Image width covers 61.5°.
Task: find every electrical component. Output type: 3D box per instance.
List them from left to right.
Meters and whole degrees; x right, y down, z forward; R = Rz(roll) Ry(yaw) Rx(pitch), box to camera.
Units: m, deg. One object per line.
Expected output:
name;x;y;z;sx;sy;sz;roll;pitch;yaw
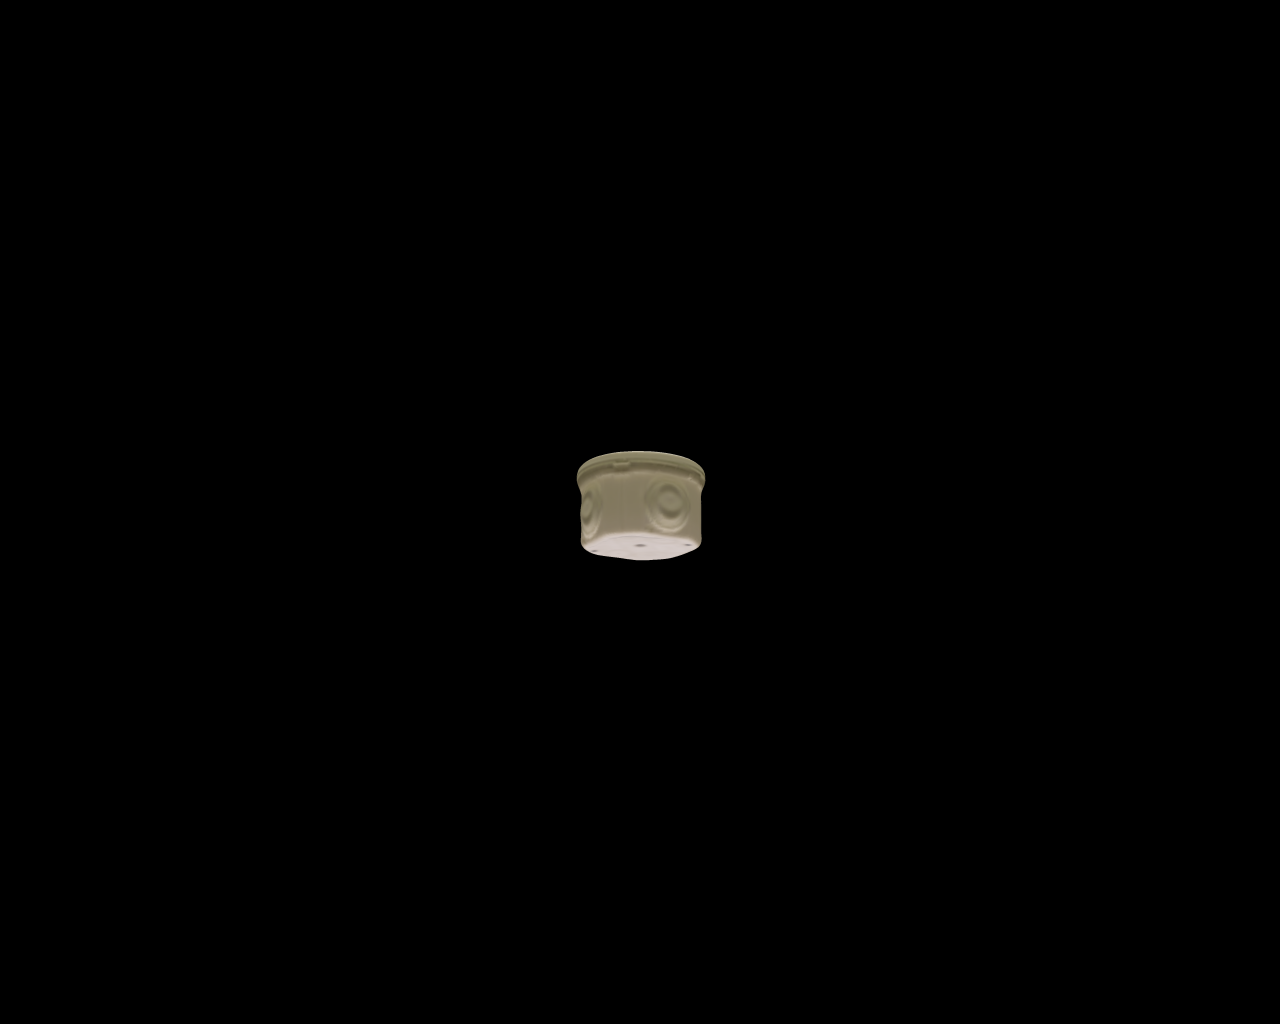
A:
electrical component;0.001;-0.003;0.650;0.080;0.051;0.080;0;-16;0
